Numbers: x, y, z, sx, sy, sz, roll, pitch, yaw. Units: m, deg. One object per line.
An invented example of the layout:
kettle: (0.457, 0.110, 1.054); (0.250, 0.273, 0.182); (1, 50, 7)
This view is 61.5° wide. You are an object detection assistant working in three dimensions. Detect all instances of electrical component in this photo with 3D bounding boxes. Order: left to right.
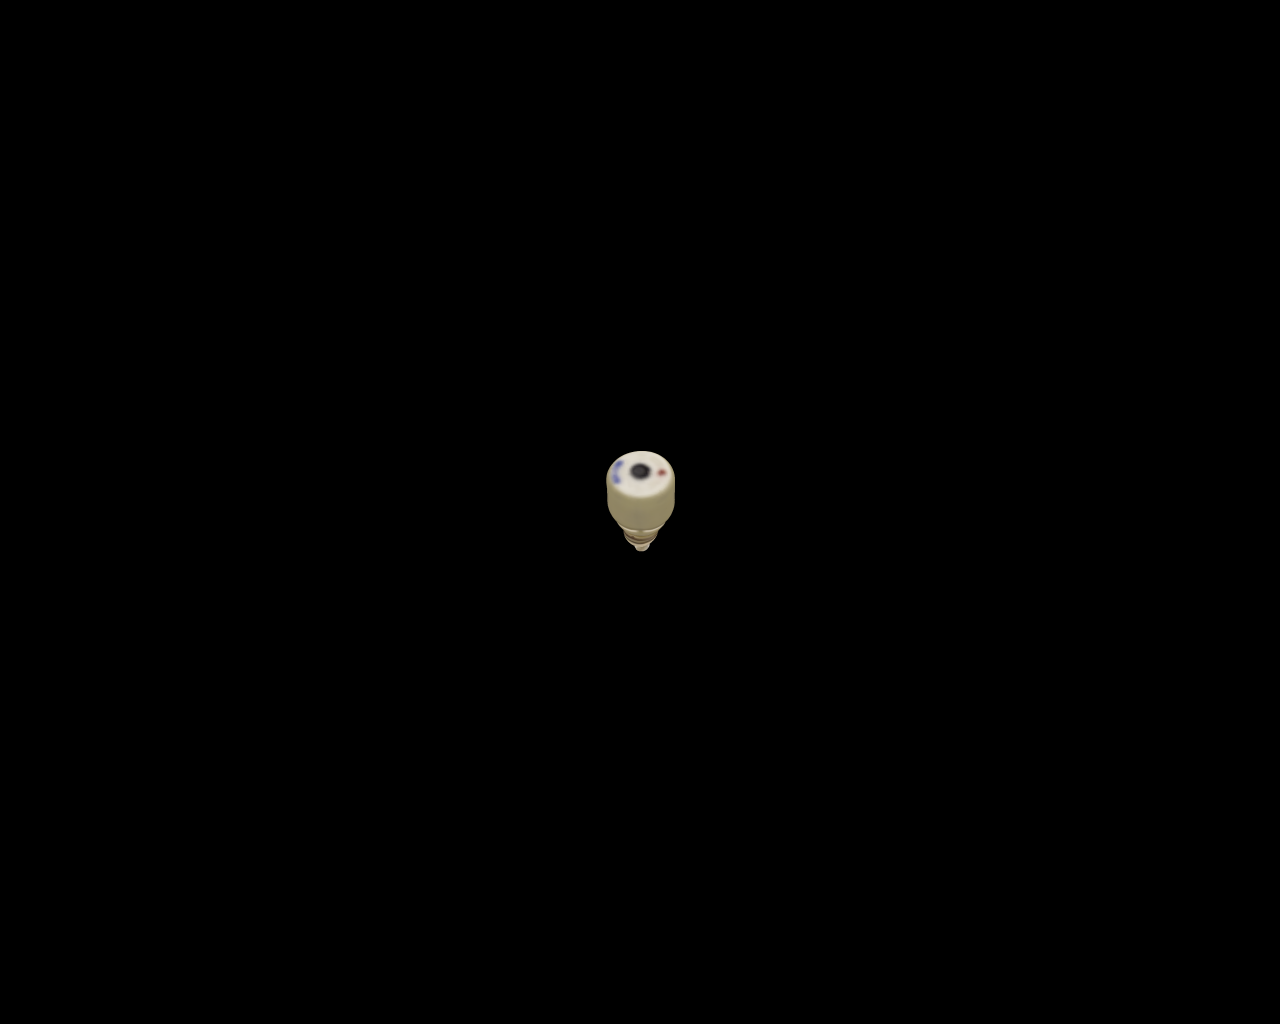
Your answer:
electrical component: (0.001, -0.003, 0.650); (0.040, 0.040, 0.078); (0, -38, 0)
